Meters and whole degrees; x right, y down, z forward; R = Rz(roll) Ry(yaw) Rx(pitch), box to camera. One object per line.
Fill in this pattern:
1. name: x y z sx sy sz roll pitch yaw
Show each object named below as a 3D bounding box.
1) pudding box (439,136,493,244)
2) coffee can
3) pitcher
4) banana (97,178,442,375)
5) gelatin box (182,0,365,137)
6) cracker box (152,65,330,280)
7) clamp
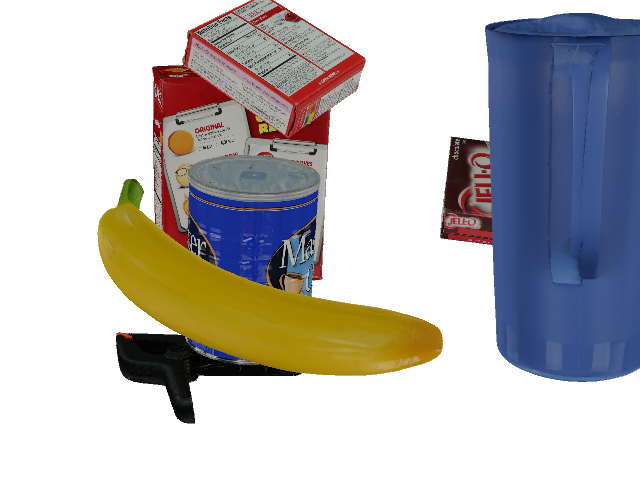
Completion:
1. pudding box: 0.155 -0.043 0.951 0.090 0.039 0.113 8 39 4
2. coffee can: -0.055 0.013 0.846 0.103 0.140 0.103 3 20 -1
3. pitcher: 0.174 -0.029 0.723 0.149 0.243 0.145 -10 18 -27
4. banana: -0.040 0.024 0.516 0.198 0.069 0.037 27 -32 21
5. gelatin box: -0.029 -0.110 0.664 0.089 0.030 0.073 35 47 18
6. cracker box: -0.079 -0.063 1.043 0.164 0.214 0.072 -4 22 -17
7. clamp: -0.144 0.131 1.085 0.210 0.036 0.164 9 18 34
